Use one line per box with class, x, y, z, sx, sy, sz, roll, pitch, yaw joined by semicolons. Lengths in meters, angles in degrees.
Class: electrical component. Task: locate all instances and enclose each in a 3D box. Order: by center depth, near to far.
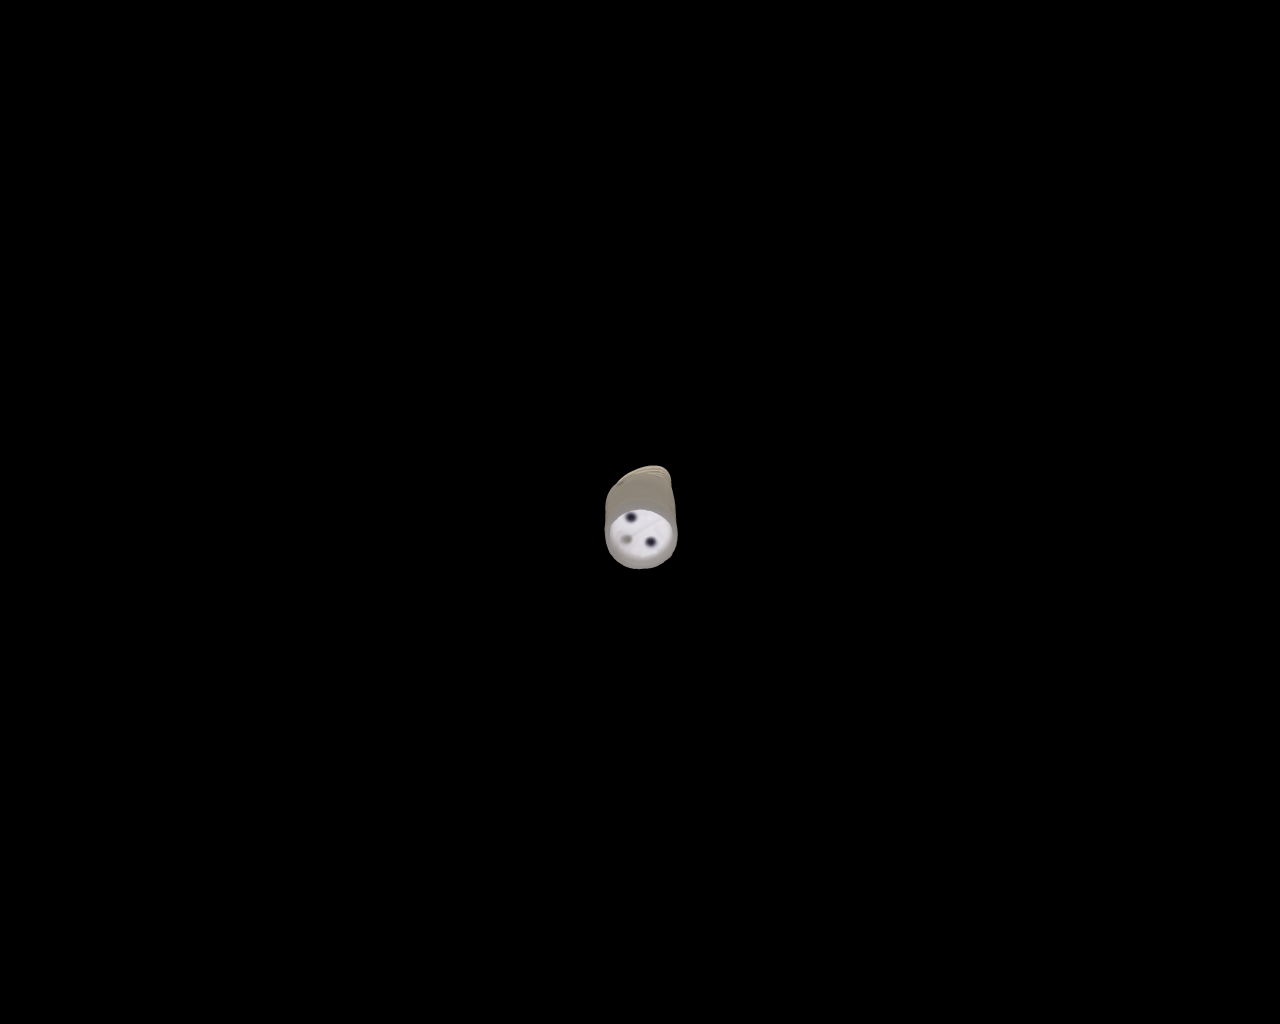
electrical component;0.001;-0.003;0.650;0.043;0.043;0.081;0;27;0
